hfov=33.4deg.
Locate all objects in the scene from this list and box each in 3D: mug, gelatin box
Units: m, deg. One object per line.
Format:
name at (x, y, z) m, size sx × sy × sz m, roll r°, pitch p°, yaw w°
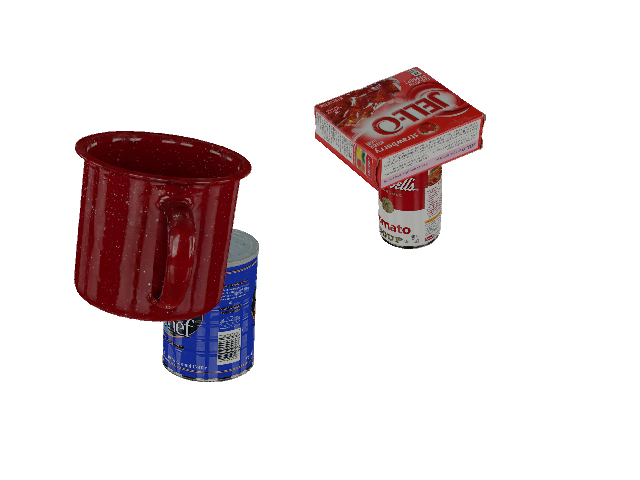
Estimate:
mug at (-0.084, -0.004, 0.564) m, size 0.093 × 0.081 × 0.117 m, roll 2°, pitch 19°, yaw -22°
gelatin box at (0.052, -0.076, 0.701) m, size 0.089 × 0.030 × 0.073 m, roll -24°, pitch 45°, yaw -24°

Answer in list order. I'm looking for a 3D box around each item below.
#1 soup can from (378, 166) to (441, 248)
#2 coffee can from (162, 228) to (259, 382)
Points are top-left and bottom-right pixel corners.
soup can at (0.094, -0.051, 1.134) m, size 0.068 × 0.102 × 0.068 m, roll -2°, pitch 36°, yaw 2°
coffee can at (-0.120, 0.067, 1.157) m, size 0.103 × 0.140 × 0.103 m, roll 3°, pitch 22°, yaw -1°
